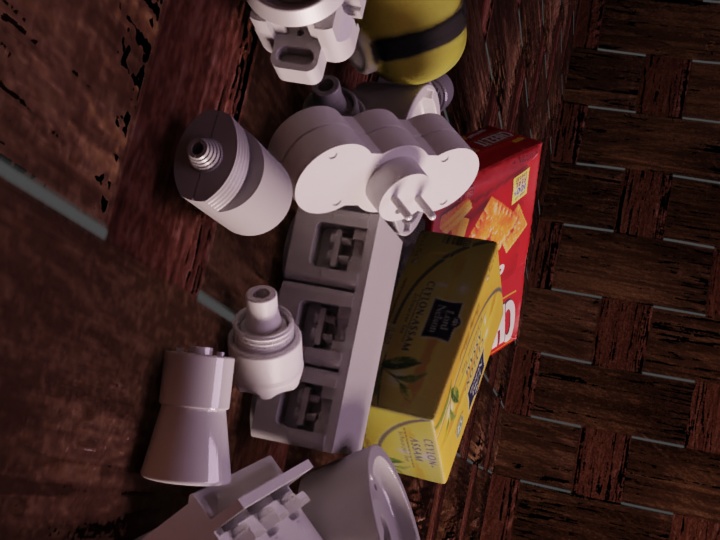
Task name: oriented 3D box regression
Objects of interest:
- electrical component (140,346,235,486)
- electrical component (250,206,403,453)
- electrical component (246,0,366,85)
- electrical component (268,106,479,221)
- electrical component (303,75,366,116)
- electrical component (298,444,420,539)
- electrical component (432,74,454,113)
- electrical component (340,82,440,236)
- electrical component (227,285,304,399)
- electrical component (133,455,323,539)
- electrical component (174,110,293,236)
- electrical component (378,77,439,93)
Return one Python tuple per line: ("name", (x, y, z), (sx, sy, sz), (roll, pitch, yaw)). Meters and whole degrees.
("electrical component", (-0.082, 0.070, 0.528), (0.044, 0.044, 0.065), (25, 71, -76))
("electrical component", (-0.023, 0.040, 0.705), (0.089, 0.062, 0.150), (40, 61, -75))
("electrical component", (-0.029, -0.145, 0.560), (0.057, 0.058, 0.078), (61, 41, -74))
("electrical component", (0.019, -0.055, 0.647), (0.138, 0.073, 0.052), (-3, 135, -39))
("electrical component", (-0.017, -0.095, 0.676), (0.062, 0.043, 0.043), (77, 26, -56))
("electrical component", (-0.004, 0.169, 0.669), (0.108, 0.060, 0.108), (-18, 90, -79))
("electrical component", (0.058, -0.154, 0.951), (0.078, 0.040, 0.040), (-50, 148, -65))
("electrical component", (0.013, -0.082, 0.767), (0.108, 0.060, 0.108), (11, 90, -73))
("electrical component", (-0.055, 0.039, 0.613), (0.043, 0.043, 0.062), (-62, 156, -53))
("electrical component", (-0.065, 0.145, 0.571), (0.079, 0.063, 0.121), (-38, 171, 10))
("electrical component", (-0.064, -0.046, 0.513), (0.081, 0.043, 0.043), (43, 58, -74))
("electrical component", (0.035, -0.125, 0.873), (0.081, 0.042, 0.063), (21, 80, -76))
